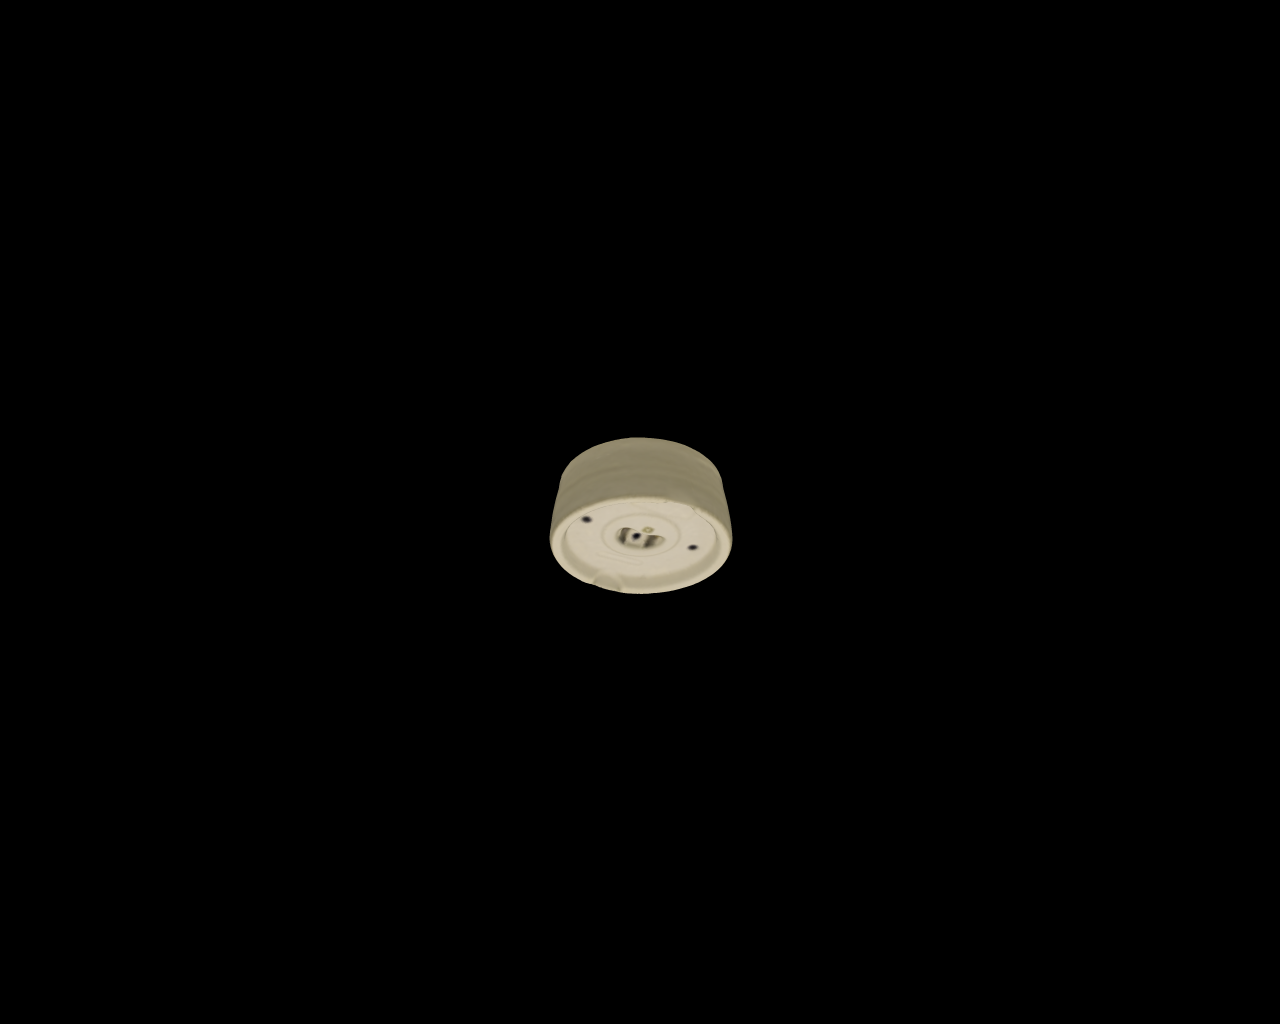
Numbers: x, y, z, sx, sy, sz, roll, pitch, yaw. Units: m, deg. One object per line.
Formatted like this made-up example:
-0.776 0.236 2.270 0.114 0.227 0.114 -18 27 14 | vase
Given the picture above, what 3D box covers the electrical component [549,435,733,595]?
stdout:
0.001 -0.003 0.650 0.108 0.060 0.108 0 -34 0 | electrical component
